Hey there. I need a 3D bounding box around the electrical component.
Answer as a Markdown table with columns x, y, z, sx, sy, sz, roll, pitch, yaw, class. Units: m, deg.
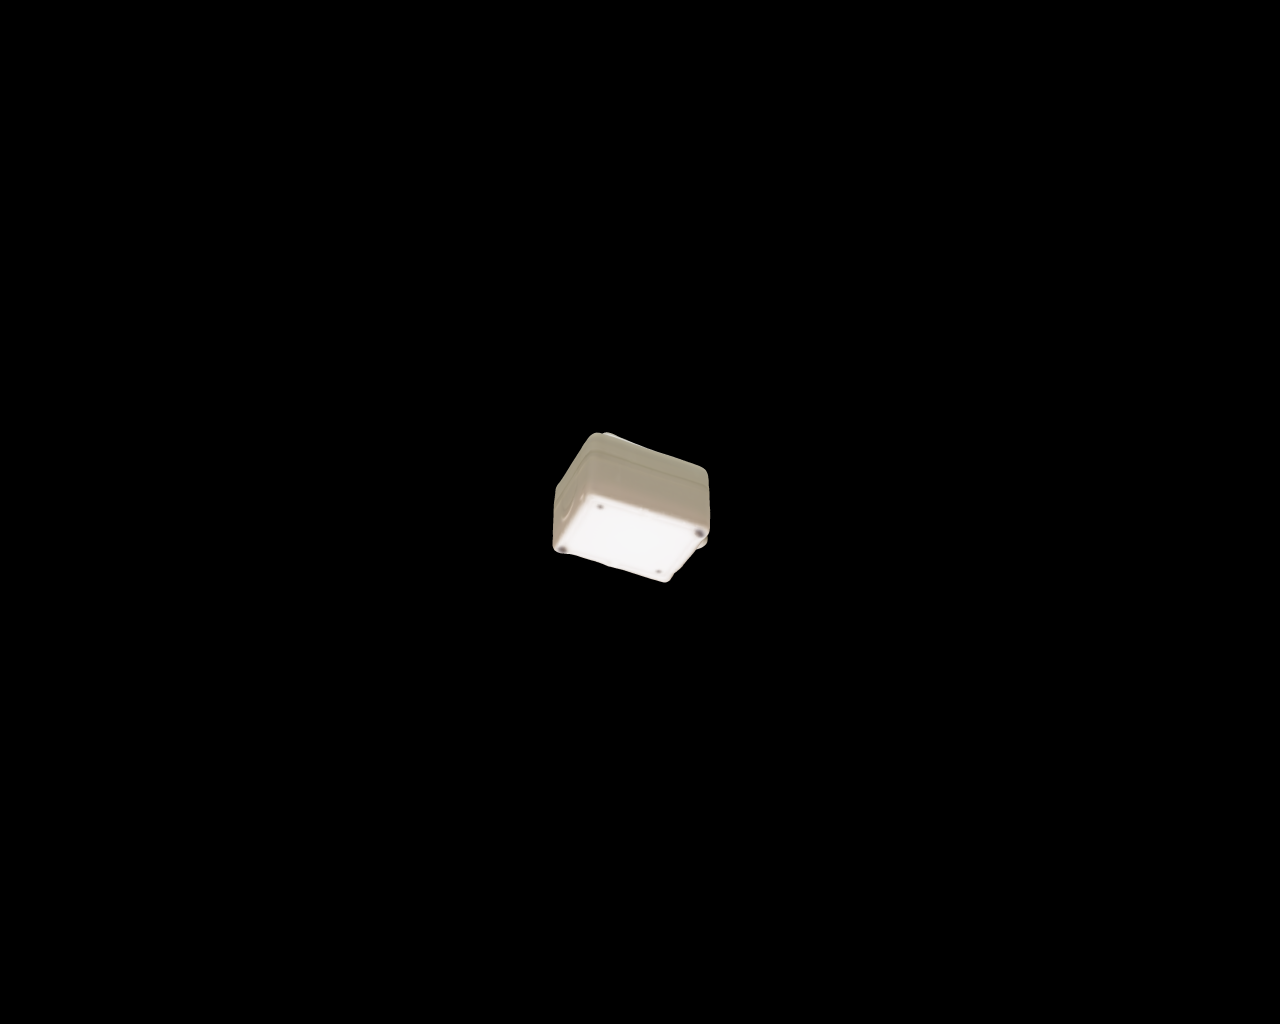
| x | y | z | sx | sy | sz | roll | pitch | yaw | class |
| --- | --- | --- | --- | --- | --- | --- | --- | --- | --- |
| 0.001 | -0.003 | 0.650 | 0.096 | 0.061 | 0.061 | 18 | -44 | -19 | electrical component |
